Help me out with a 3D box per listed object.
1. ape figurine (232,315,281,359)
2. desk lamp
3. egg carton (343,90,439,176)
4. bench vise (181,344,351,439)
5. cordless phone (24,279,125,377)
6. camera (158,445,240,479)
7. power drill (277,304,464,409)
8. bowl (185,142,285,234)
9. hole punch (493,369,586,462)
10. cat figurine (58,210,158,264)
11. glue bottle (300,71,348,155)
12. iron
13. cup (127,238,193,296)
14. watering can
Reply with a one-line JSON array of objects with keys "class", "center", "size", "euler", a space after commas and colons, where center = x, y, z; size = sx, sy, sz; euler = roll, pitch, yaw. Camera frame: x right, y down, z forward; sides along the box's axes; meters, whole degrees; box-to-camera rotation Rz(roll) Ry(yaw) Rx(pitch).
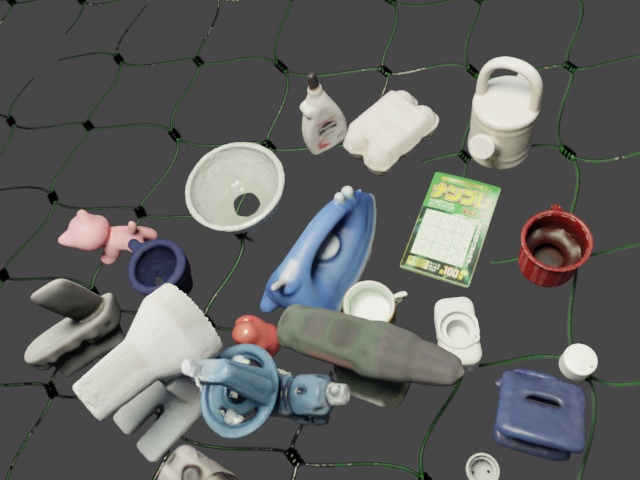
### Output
[{"class": "ape figurine", "center": [-0.098, 0.141, 0.825], "size": [0.076, 0.092, 0.078], "euler": [-1, 64, 10]}, {"class": "desk lamp", "center": [-0.214, 0.179, 0.759], "size": [0.117, 0.214, 0.203], "euler": [36, 75, 24]}, {"class": "egg carton", "center": [0.117, -0.180, 0.955], "size": [0.150, 0.069, 0.107], "euler": [-42, 64, -11]}, {"class": "bench vise", "center": [-0.074, 0.177, 0.731], "size": [0.207, 0.220, 0.121], "euler": [-17, 62, 2]}, {"class": "cordless phone", "center": [-0.384, 0.118, 0.837], "size": [0.147, 0.185, 0.094], "euler": [-36, 63, -8]}, {"class": "camera", "center": [-0.160, 0.356, 0.727], "size": [0.142, 0.101, 0.137], "euler": [28, 72, 22]}, {"class": "power drill", "center": [0.065, 0.151, 0.725], "size": [0.229, 0.209, 0.076], "euler": [15, 68, 17]}, {"class": "bowl", "center": [-0.132, -0.074, 0.947], "size": [0.167, 0.075, 0.167], "euler": [-4, 64, 9]}, {"class": "hole punch", "center": [0.274, 0.215, 0.721], "size": [0.108, 0.091, 0.101], "euler": [10, 67, 15]}, {"class": "cat figurine", "center": [-0.348, -0.010, 0.931], "size": [0.127, 0.118, 0.067], "euler": [-5, 63, 8]}, {"class": "glue bottle", "center": [0.000, -0.211, 0.933], "size": [0.078, 0.173, 0.037], "euler": [-35, 63, -7]}, {"class": "iron", "center": [0.008, 0.003, 0.845], "size": [0.118, 0.142, 0.258], "euler": [25, 71, 21]}, {"class": "cup", "center": [-0.248, 0.050, 0.896], "size": [0.117, 0.095, 0.092], "euler": [37, 76, 24]}, {"class": "watering can", "center": [0.278, -0.191, 0.861], "size": [0.100, 0.194, 0.173], "euler": [4, 65, 13]}]
